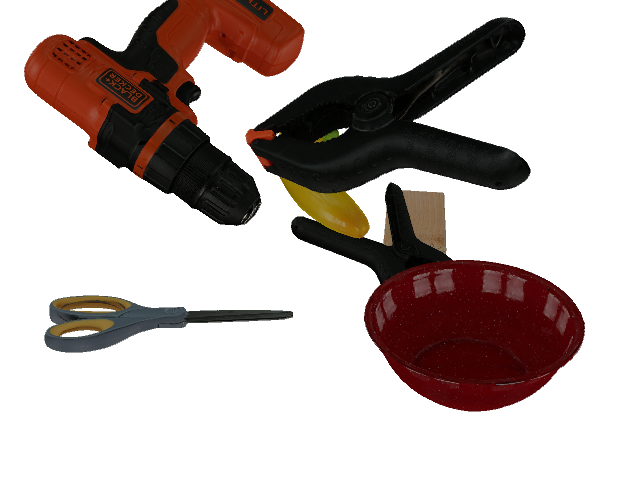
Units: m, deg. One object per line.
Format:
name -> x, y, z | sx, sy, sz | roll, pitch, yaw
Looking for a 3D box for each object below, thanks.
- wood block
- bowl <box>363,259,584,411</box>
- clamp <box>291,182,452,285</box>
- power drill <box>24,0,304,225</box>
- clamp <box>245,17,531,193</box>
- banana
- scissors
wood block -> 0.140, 0.004, 1.604 | 0.091, 0.090, 0.206 | 4, 25, 4
bowl -> 0.113, 0.078, 0.800 | 0.162, 0.055, 0.162 | 0, 31, 0
clamp -> 0.077, 0.020, 1.175 | 0.164, 0.036, 0.210 | -16, 50, -33
power drill -> -0.087, -0.112, 0.762 | 0.187, 0.184, 0.057 | -52, -1, -43
clamp -> 0.041, -0.060, 0.603 | 0.172, 0.120, 0.039 | -18, -49, 17
banana -> -0.005, -0.062, 0.925 | 0.069, 0.037, 0.198 | 1, 31, -8
scissors -> -0.131, 0.069, 0.854 | 0.202, 0.016, 0.096 | 4, 22, 14
